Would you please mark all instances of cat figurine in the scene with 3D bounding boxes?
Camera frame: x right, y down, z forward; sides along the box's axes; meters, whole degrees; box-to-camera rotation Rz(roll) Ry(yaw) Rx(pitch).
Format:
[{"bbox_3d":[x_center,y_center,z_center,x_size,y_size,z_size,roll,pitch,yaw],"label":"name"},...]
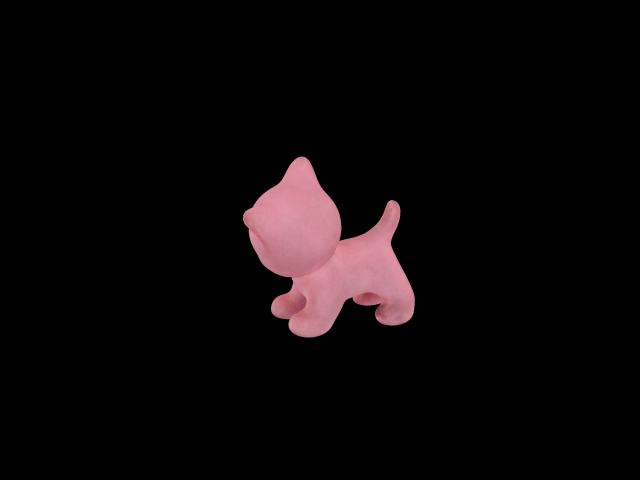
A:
[{"bbox_3d":[0.004,0.001,0.400,0.128,0.118,0.067,-6,15,-23],"label":"cat figurine"}]
